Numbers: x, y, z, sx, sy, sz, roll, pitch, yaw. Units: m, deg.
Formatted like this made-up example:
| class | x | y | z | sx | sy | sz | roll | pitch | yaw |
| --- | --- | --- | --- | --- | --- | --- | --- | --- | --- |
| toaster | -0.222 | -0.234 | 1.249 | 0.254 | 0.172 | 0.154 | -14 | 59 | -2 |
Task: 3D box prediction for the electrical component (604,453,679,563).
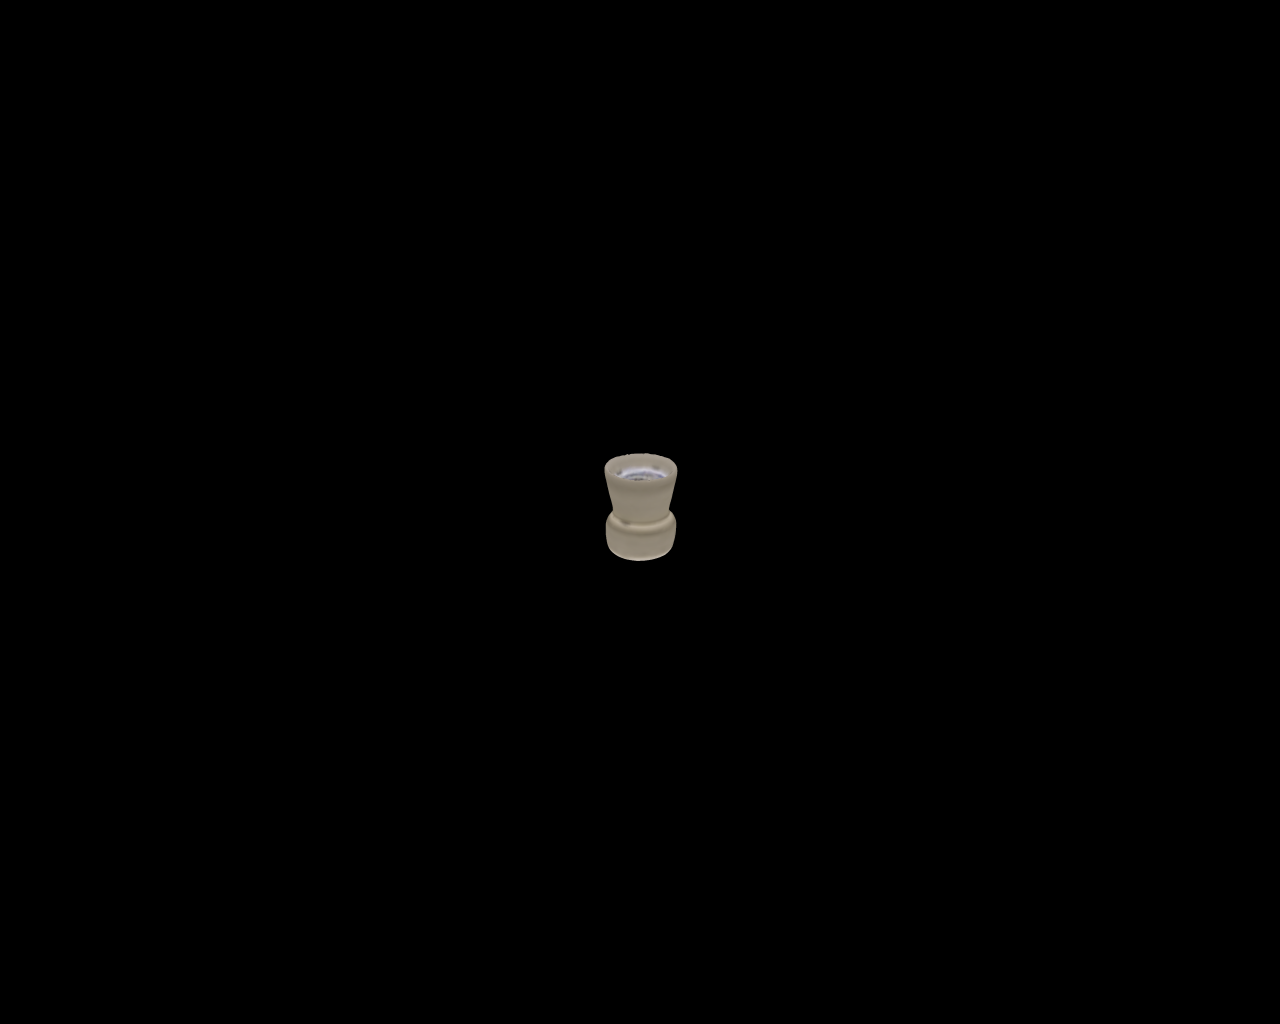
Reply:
| class | x | y | z | sx | sy | sz | roll | pitch | yaw |
| --- | --- | --- | --- | --- | --- | --- | --- | --- | --- |
| electrical component | 0.001 | -0.003 | 0.650 | 0.045 | 0.055 | 0.045 | 0 | 25 | 0 |
